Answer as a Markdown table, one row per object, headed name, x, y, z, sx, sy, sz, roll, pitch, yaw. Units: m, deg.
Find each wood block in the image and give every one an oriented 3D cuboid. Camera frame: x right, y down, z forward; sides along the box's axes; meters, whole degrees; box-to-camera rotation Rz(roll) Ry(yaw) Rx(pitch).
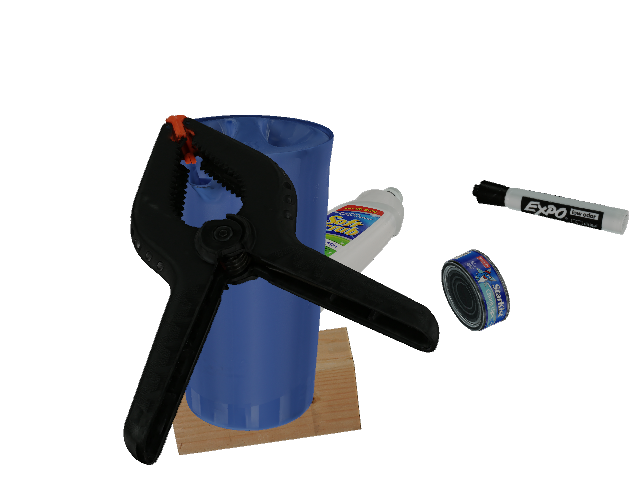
| name | x | y | z | sx | sy | sz | roll | pitch | yaw |
| --- | --- | --- | --- | --- | --- | --- | --- | --- | --- |
| wood block | -0.064 | 0.170 | 1.209 | 0.206 | 0.091 | 0.090 | -7 | 23 | -1 |

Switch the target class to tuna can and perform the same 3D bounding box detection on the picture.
| name | x | y | z | sx | sy | sz | roll | pitch | yaw |
| --- | --- | --- | --- | --- | --- | --- | --- | --- | --- |
| tuna can | 0.168 | 0.055 | 1.169 | 0.033 | 0.086 | 0.086 | -22 | 8 | -19 |

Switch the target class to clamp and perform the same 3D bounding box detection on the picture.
| name | x | y | z | sx | sy | sz | roll | pitch | yaw |
| --- | --- | --- | --- | --- | --- | --- | --- | --- | --- |
| clamp | -0.038 | 0.007 | 0.579 | 0.164 | 0.210 | 0.036 | -15 | -37 | -3 |

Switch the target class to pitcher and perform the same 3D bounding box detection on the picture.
| name | x | y | z | sx | sy | sz | roll | pitch | yaw |
| --- | --- | --- | --- | --- | --- | --- | --- | --- | --- |
| pitcher | -0.053 | 0.021 | 0.870 | 0.149 | 0.243 | 0.145 | -8 | 22 | -23 |

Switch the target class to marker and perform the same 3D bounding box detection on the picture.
| name | x | y | z | sx | sy | sz | roll | pitch | yaw |
| --- | --- | --- | --- | --- | --- | --- | --- | --- | --- |
| marker | 0.175 | -0.027 | 0.822 | 0.121 | 0.020 | 0.020 | 15 | 7 | 27 |

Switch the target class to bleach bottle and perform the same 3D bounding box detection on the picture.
| name | x | y | z | sx | sy | sz | roll | pitch | yaw |
| --- | --- | --- | --- | --- | --- | --- | --- | --- | --- |
| bleach bottle | 0.025 | -0.003 | 1.329 | 0.103 | 0.068 | 0.250 | 16 | 36 | 27 |
